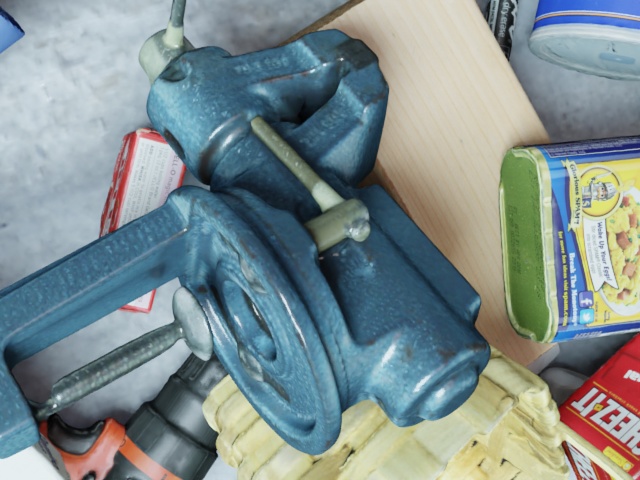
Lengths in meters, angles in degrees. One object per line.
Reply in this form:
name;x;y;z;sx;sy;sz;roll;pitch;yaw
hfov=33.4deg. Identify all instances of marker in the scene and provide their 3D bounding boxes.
marker;0.107;-0.135;0.625;0.020;0.020;0.121;8;91;-17

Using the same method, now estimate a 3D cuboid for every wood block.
wood block;0.068;-0.039;0.584;0.090;0.090;0.206;-34;103;-12

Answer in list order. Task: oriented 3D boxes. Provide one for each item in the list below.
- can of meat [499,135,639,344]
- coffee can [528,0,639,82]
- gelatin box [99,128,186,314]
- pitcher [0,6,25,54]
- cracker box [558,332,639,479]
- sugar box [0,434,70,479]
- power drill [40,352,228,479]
can of meat;0.138;-0.002;0.530;0.083;0.057;0.102;-6;96;-13
coffee can;0.182;-0.168;0.601;0.102;0.103;0.140;12;90;-17
gelatin box;-0.094;-0.011;0.546;0.030;0.073;0.089;13;90;-16
pitcher;-0.259;-0.060;0.451;0.243;0.145;0.149;-45;136;-2
cracker box;0.248;0.093;0.627;0.213;0.072;0.164;-40;131;-10
sugar box;-0.197;0.074;0.460;0.093;0.048;0.176;-37;121;-8
power drill;-0.146;0.091;0.546;0.187;0.057;0.184;37;83;-15
